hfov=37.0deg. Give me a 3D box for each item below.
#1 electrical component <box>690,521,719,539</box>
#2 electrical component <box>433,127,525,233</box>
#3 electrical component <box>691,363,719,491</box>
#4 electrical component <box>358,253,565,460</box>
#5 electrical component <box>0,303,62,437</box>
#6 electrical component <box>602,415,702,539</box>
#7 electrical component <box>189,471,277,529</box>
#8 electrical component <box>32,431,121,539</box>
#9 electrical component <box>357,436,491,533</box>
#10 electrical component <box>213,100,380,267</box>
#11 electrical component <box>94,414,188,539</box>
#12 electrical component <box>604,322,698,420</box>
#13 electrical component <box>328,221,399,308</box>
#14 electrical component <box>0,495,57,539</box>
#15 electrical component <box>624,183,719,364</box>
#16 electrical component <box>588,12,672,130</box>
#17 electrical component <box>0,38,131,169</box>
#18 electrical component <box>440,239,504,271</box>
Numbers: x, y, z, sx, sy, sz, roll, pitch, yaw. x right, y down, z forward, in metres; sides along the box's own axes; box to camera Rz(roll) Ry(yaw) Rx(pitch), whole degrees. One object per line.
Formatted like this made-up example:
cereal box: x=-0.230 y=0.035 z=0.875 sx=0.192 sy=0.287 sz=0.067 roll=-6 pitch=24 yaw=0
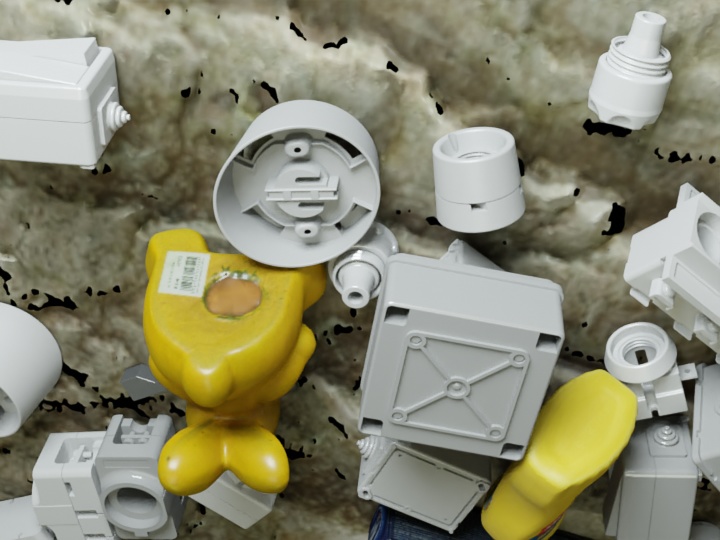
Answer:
electrical component: x=0.267 y=0.230 z=0.837 sx=0.045 sy=0.055 sz=0.045 roll=3 pitch=125 yaw=4
electrical component: x=0.072 y=-0.057 z=0.661 sx=0.055 sy=0.055 sz=0.047 roll=-5 pitch=120 yaw=10
electrical component: x=0.272 y=0.115 z=0.731 sx=0.048 sy=0.099 sz=0.099 roll=-26 pitch=119 yaw=37
electrical component: x=0.060 y=0.054 z=0.659 sx=0.109 sy=0.056 sz=0.108 roll=10 pitch=126 yaw=-1
electrical component: x=-0.280 y=0.076 z=0.801 sx=0.099 sy=0.064 sz=0.099 roll=11 pitch=136 yaw=11
electrical component: x=0.210 y=0.150 z=0.784 sx=0.061 sy=0.061 sz=0.096 roll=0 pitch=125 yaw=7
electrical component: x=-0.088 y=0.150 z=0.820 sx=0.066 sy=0.047 sz=0.077 roll=35 pitch=130 yaw=-17
electrical component: x=-0.224 y=0.177 z=0.859 sx=0.056 sy=0.050 sz=0.089 roll=-3 pitch=123 yaw=8
electrical component: x=0.042 y=0.139 z=0.795 sx=0.096 sy=0.061 sz=0.061 roll=24 pitch=124 yaw=-10
electrical component: x=-0.036 y=-0.054 z=0.668 sx=0.099 sy=0.064 sz=0.099 roll=3 pitch=125 yaw=4
electrical component: x=-0.170 y=0.165 z=0.841 sx=0.050 sy=0.055 sz=0.089 roll=-1 pitch=125 yaw=7
electrical component: x=0.196 y=0.069 z=0.740 sx=0.066 sy=0.048 sz=0.055 roll=-14 pitch=130 yaw=15
electrical component: x=0.000 y=0.000 z=0.703 sx=0.048 sy=0.062 sz=0.048 roll=3 pitch=125 yaw=4
electrical component: x=-0.285 y=0.229 z=0.901 sx=0.089 sy=0.050 sz=0.055 roll=-14 pitch=122 yaw=16
electrical component: x=0.232 y=0.014 z=0.684 sx=0.121 sy=0.078 sz=0.063 roll=36 pitch=143 yaw=-17
electrical component: x=0.158 y=-0.116 z=0.616 sx=0.043 sy=0.043 sz=0.062 roll=10 pitch=124 yaw=0
electrical component: x=-0.188 y=-0.104 z=0.652 sx=0.096 sy=0.061 sz=0.061 roll=5 pitch=125 yaw=3
electrical component: x=0.059 y=0.040 z=0.724 sx=0.061 sy=0.061 sz=0.096 roll=34 pitch=121 yaw=-17
